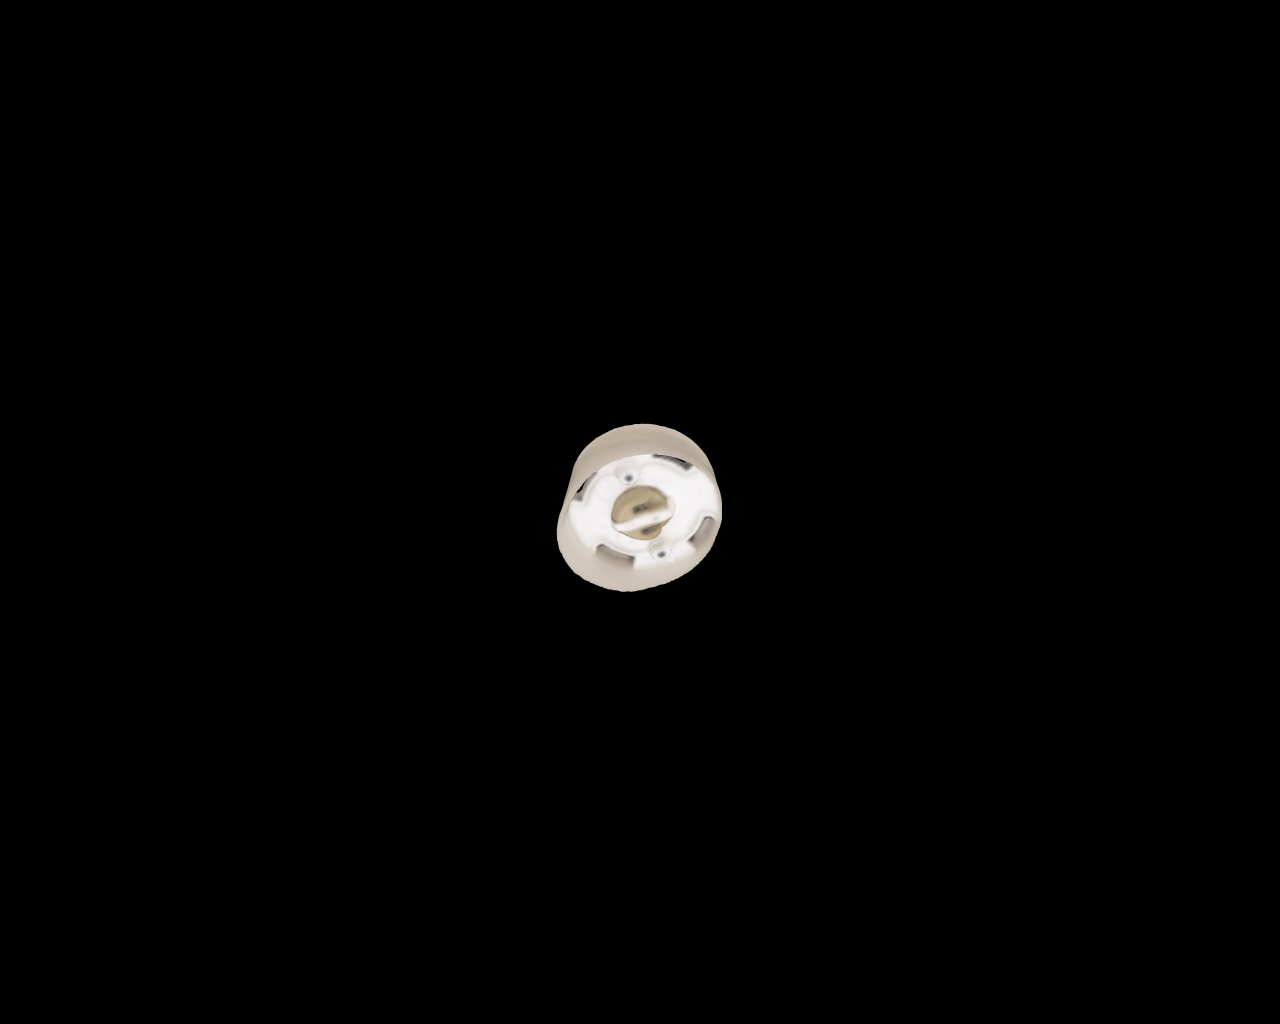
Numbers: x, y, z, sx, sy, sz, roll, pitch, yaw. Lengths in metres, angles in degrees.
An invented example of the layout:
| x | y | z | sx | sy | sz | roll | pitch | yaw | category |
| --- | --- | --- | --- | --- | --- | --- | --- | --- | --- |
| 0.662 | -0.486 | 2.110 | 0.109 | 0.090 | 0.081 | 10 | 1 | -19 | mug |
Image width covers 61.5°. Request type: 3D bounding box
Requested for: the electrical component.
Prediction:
| x | y | z | sx | sy | sz | roll | pitch | yaw | category |
| --- | --- | --- | --- | --- | --- | --- | --- | --- | --- |
| 0.001 | -0.003 | 0.650 | 0.099 | 0.099 | 0.064 | 0 | 36 | 0 | electrical component |
